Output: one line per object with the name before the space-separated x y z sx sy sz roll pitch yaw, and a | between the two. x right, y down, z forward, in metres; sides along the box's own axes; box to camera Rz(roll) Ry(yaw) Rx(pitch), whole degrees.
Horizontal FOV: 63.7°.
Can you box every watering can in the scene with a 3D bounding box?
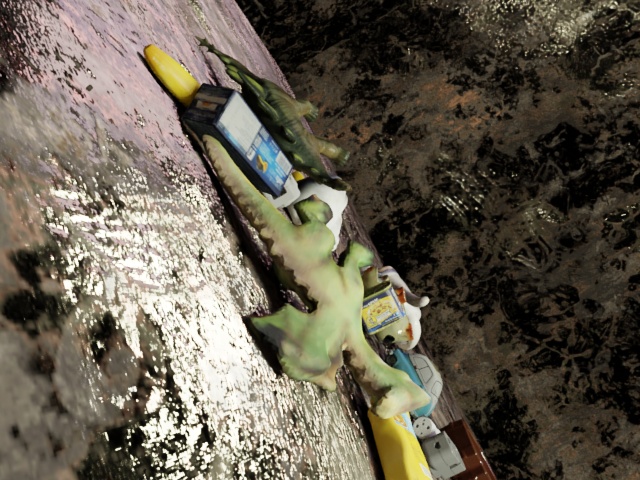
watering can | 0.215 0.166 1.406 0.339 0.104 0.228 93 -27 -56

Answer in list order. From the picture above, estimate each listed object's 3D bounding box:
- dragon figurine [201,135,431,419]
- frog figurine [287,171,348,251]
dragon figurine | -0.021 0.055 0.601 0.407 0.121 0.247 43 19 -13
frog figurine | 0.003 -0.052 1.034 0.139 0.121 0.159 -25 95 -50
